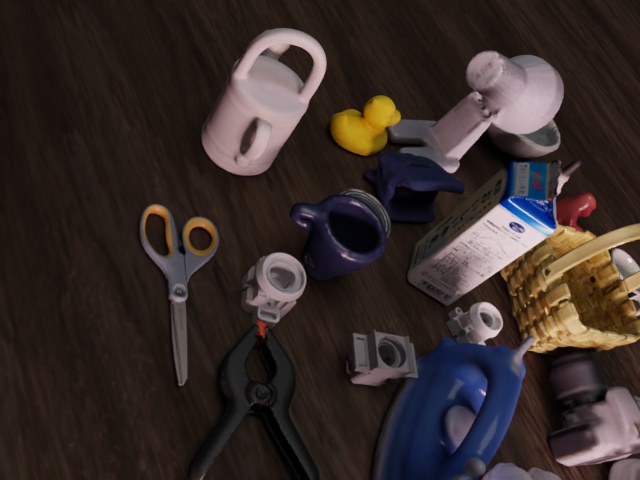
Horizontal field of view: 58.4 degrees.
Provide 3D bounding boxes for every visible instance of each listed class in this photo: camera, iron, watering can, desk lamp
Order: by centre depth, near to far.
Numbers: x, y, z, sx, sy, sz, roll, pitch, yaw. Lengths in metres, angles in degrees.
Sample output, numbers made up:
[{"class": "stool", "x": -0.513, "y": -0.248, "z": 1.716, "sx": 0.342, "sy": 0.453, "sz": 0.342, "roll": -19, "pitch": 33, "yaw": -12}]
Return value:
[{"class": "iron", "x": 0.145, "y": 0.203, "z": 0.592, "sx": 0.119, "sy": 0.141, "sz": 0.259, "roll": 41, "pitch": 46, "yaw": -2}, {"class": "watering can", "x": -0.066, "y": -0.179, "z": 0.684, "sx": 0.101, "sy": 0.193, "sz": 0.172, "roll": -3, "pitch": 61, "yaw": -35}, {"class": "camera", "x": 0.372, "y": 0.218, "z": 0.759, "sx": 0.144, "sy": 0.100, "sz": 0.136, "roll": 7, "pitch": 56, "yaw": -30}, {"class": "desk lamp", "x": 0.244, "y": -0.201, "z": 0.892, "sx": 0.204, "sy": 0.213, "sz": 0.118, "roll": -7, "pitch": 63, "yaw": -37}]

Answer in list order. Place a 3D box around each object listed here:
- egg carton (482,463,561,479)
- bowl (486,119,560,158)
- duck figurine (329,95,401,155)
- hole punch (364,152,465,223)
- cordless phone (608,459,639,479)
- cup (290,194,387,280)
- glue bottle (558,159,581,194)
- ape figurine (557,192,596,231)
[{"class": "egg carton", "x": 0.227, "y": 0.321, "z": 0.613, "sx": 0.107, "sy": 0.069, "sz": 0.150, "roll": 17, "pitch": 51, "yaw": -23}, {"class": "bowl", "x": 0.362, "y": -0.213, "z": 1.075, "sx": 0.168, "sy": 0.074, "sz": 0.167, "roll": 18, "pitch": 51, "yaw": -23}, {"class": "duck figurine", "x": 0.072, "y": -0.179, "z": 0.851, "sx": 0.105, "sy": 0.086, "sz": 0.077, "roll": 1, "pitch": 59, "yaw": -33}, {"class": "hole punch", "x": 0.137, "y": -0.088, "z": 0.826, "sx": 0.109, "sy": 0.091, "sz": 0.101, "roll": -1, "pitch": 60, "yaw": -34}, {"class": "cordless phone", "x": 0.434, "y": 0.319, "z": 0.671, "sx": 0.094, "sy": 0.184, "sz": 0.148, "roll": 38, "pitch": 46, "yaw": -5}, {"class": "cup", "x": 0.006, "y": 0.002, "z": 0.673, "sx": 0.118, "sy": 0.094, "sz": 0.091, "roll": 21, "pitch": 50, "yaw": -20}, {"class": "glue bottle", "x": 0.335, "y": -0.069, "z": 0.887, "sx": 0.078, "sy": 0.173, "sz": 0.037, "roll": -13, "pitch": 67, "yaw": -39}, {"class": "ape figurine", "x": 0.440, "y": -0.048, "z": 0.998, "sx": 0.076, "sy": 0.092, "sz": 0.078, "roll": 29, "pitch": 48, "yaw": -13}]
